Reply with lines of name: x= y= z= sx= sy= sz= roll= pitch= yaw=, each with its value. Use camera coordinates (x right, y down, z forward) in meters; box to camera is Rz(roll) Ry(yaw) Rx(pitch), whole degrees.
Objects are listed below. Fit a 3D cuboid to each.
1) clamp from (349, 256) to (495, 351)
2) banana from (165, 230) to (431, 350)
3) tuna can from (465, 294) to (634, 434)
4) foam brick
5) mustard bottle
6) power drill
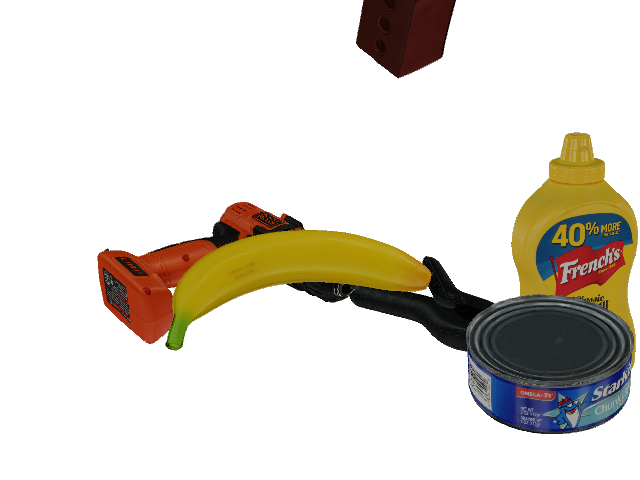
clamp: x=0.127 y=0.064 z=1.053 sx=0.172 sy=0.039 sz=0.120 roll=26 pitch=39 yaw=32
banana: x=-0.021 y=0.025 z=0.747 sx=0.197 sy=0.069 sz=0.037 roll=-13 pitch=-17 yaw=-17
tuna can: x=0.120 y=0.064 z=0.563 sx=0.086 sy=0.034 sz=0.086 roll=-5 pitch=27 yaw=2
foam brick: x=0.067 y=-0.176 z=0.824 sx=0.051 sy=0.078 sz=0.053 roll=-31 pitch=60 yaw=-29
mustard bottle: x=0.194 y=0.014 z=0.814 sx=0.096 sy=0.192 sz=0.058 roll=-6 pitch=16 yaw=-11
power drill: x=-0.086 y=0.030 z=0.938 sx=0.187 sy=0.057 sz=0.185 roll=-17 pitch=27 yaw=-31
